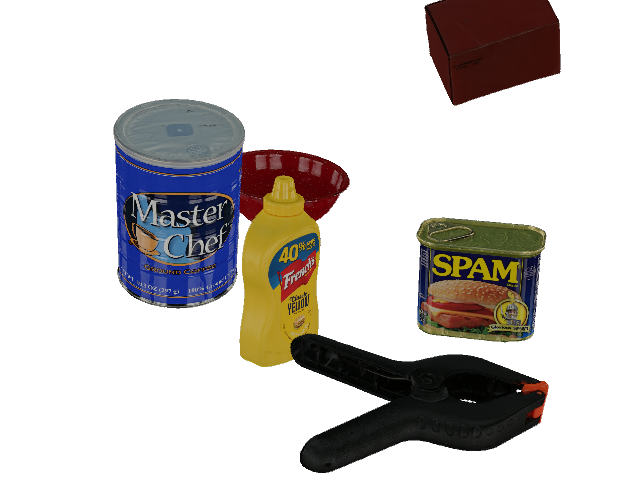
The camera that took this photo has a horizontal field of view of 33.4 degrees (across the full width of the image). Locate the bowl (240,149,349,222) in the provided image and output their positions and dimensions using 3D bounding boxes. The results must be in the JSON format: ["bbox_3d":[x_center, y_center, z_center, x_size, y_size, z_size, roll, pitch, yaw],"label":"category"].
[{"bbox_3d":[-0.048,-0.057,1.302,0.162,0.055,0.162,5,26,-2],"label":"bowl"}]

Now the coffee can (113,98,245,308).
[{"bbox_3d":[-0.116,-0.031,0.875,0.103,0.140,0.103,4,34,-3],"label":"coffee can"}]

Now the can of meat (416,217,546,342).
[{"bbox_3d":[0.129,0.033,0.872,0.102,0.084,0.057,6,24,13],"label":"can of meat"}]

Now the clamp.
[{"bbox_3d":[0.061,0.108,0.680,0.171,0.039,0.120,4,38,3],"label":"clamp"}]

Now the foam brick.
[{"bbox_3d":[0.116,-0.136,0.719,0.078,0.051,0.053,-17,-34,0],"label":"foam brick"}]

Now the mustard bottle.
[{"bbox_3d":[-0.039,0.027,1.088,0.058,0.192,0.096,19,28,37],"label":"mustard bottle"}]
